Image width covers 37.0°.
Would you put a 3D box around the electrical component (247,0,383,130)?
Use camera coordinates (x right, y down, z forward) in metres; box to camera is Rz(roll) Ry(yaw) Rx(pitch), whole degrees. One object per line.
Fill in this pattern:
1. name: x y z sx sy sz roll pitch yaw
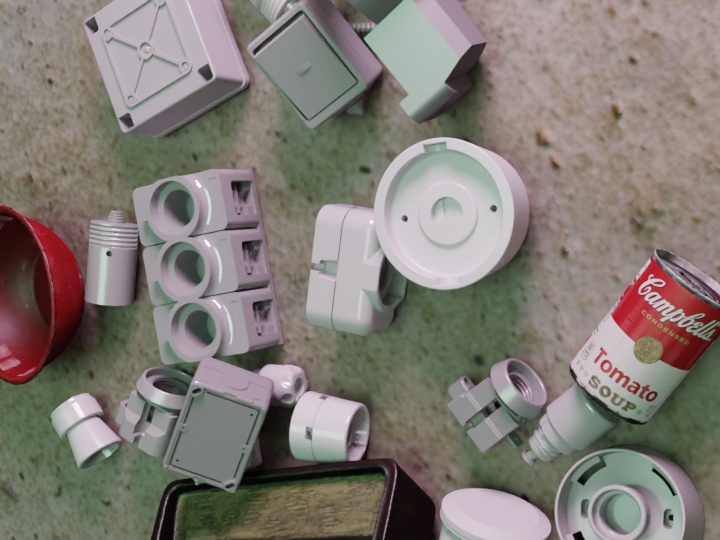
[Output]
1. electrical component: -0.031 -0.154 0.821 0.062 0.061 0.096 -34 102 26

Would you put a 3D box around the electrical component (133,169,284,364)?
1. electrical component: -0.129 -0.003 0.896 0.089 0.062 0.150 -11 89 28

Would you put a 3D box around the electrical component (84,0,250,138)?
1. electrical component: -0.162 -0.182 0.902 0.109 0.056 0.108 -25 82 27

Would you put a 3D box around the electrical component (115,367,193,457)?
1. electrical component: -0.170 0.121 0.930 0.078 0.058 0.057 27 109 23

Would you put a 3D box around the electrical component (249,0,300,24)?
1. electrical component: -0.072 -0.229 0.858 0.081 0.043 0.043 49 113 16

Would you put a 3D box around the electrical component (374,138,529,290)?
1. electrical component: 0.072 -0.042 0.788 0.108 0.060 0.108 2 95 28

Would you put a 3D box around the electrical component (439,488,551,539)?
1. electrical component: 0.095 0.197 0.785 0.080 0.080 0.051 17 107 26

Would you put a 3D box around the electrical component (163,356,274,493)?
1. electrical component: -0.113 0.125 0.851 0.062 0.061 0.096 20 109 -5

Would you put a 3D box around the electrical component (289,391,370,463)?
1. electrical component: -0.023 0.127 0.856 0.047 0.055 0.055 7 97 23

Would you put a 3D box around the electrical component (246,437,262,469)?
1. electrical component: -0.107 0.135 0.907 0.040 0.040 0.078 -9 90 28

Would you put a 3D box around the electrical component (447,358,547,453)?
1. electrical component: 0.104 0.097 0.792 0.055 0.048 0.066 -45 74 31

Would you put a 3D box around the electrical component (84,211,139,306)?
1. electrical component: -0.219 -0.012 0.953 0.043 0.043 0.081 10 99 27

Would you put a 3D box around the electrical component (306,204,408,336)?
1. electrical component: 0.000 0.000 0.833 0.059 0.054 0.095 11 99 27

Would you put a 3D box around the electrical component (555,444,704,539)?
1. electrical component: 0.188 0.172 0.756 0.099 0.064 0.099 -5 78 26

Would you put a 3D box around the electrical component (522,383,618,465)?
1. electrical component: 0.148 0.113 0.772 0.078 0.040 0.040 -44 74 23

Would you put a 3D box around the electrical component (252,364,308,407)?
1. electrical component: -0.076 0.095 0.891 0.061 0.035 0.035 0 94 30

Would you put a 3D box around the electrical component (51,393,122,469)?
1. electrical component: -0.250 0.146 0.981 0.045 0.045 0.055 -43 74 24
